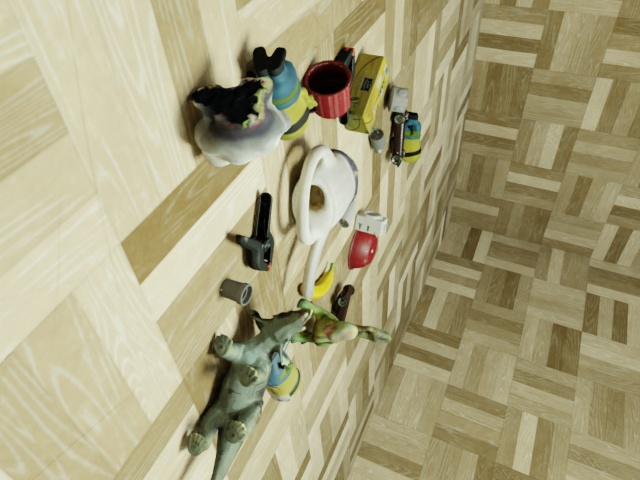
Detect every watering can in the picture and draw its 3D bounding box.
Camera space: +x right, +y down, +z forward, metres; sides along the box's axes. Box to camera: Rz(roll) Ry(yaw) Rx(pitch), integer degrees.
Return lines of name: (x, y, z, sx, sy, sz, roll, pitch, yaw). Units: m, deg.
watering can: (0.003, -0.057, 1.139, 0.229, 0.104, 0.340, -50, 148, -51)

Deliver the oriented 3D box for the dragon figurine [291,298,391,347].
dragon figurine: (0.068, 0.245, 1.356, 0.406, 0.243, 0.123, 32, 71, -68)

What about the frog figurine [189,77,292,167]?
frog figurine: (-0.109, -0.151, 0.758, 0.138, 0.124, 0.156, -32, 157, -13)
